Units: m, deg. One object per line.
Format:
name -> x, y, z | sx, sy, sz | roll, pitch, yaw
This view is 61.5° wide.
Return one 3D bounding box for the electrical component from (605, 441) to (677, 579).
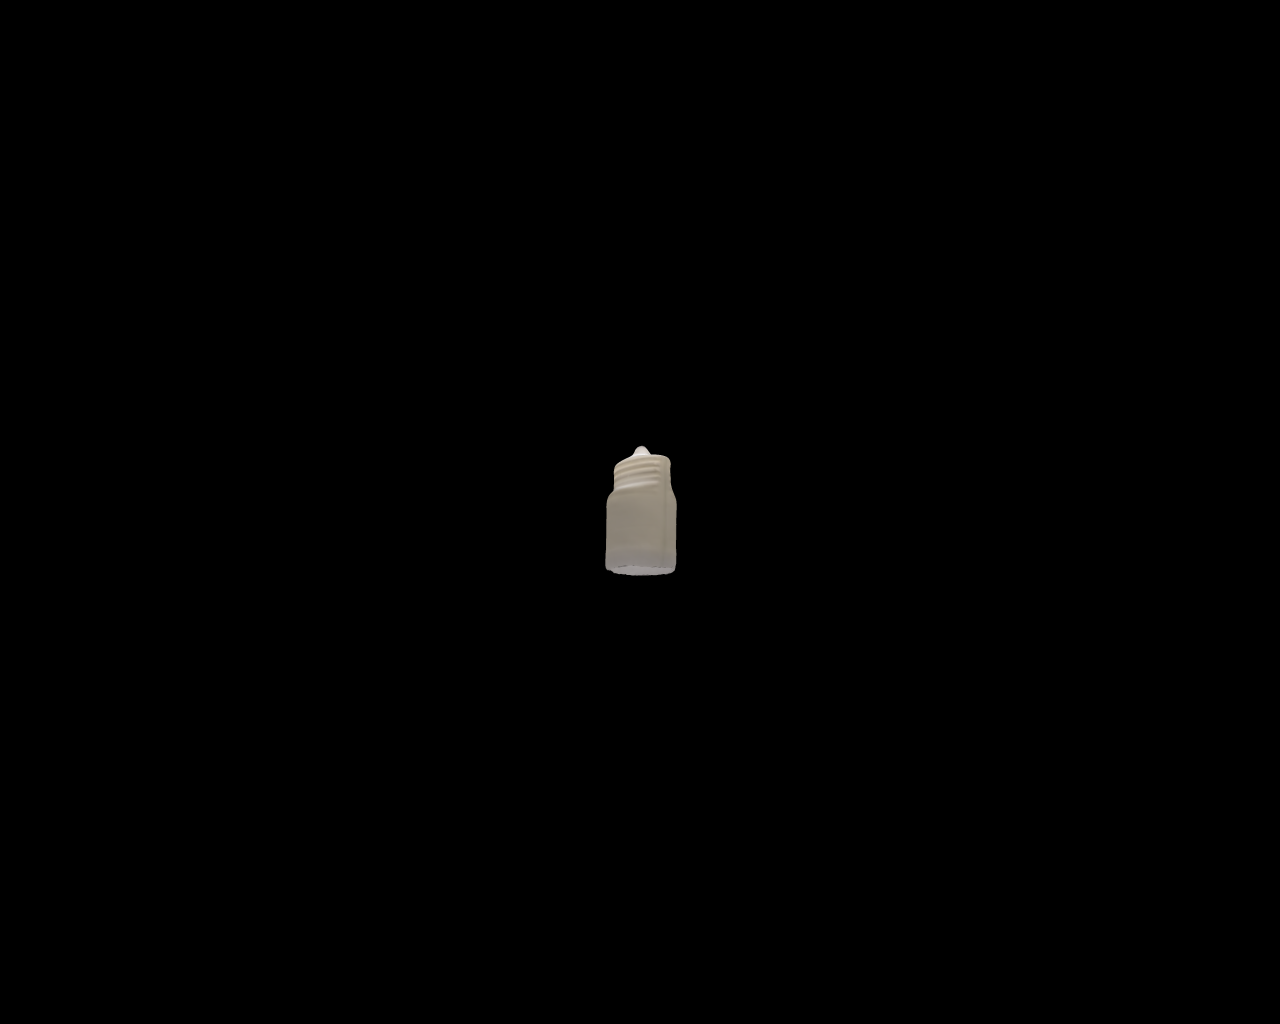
electrical component -> 0.001, -0.003, 0.650 | 0.043, 0.081, 0.043 | 0, -12, 0
